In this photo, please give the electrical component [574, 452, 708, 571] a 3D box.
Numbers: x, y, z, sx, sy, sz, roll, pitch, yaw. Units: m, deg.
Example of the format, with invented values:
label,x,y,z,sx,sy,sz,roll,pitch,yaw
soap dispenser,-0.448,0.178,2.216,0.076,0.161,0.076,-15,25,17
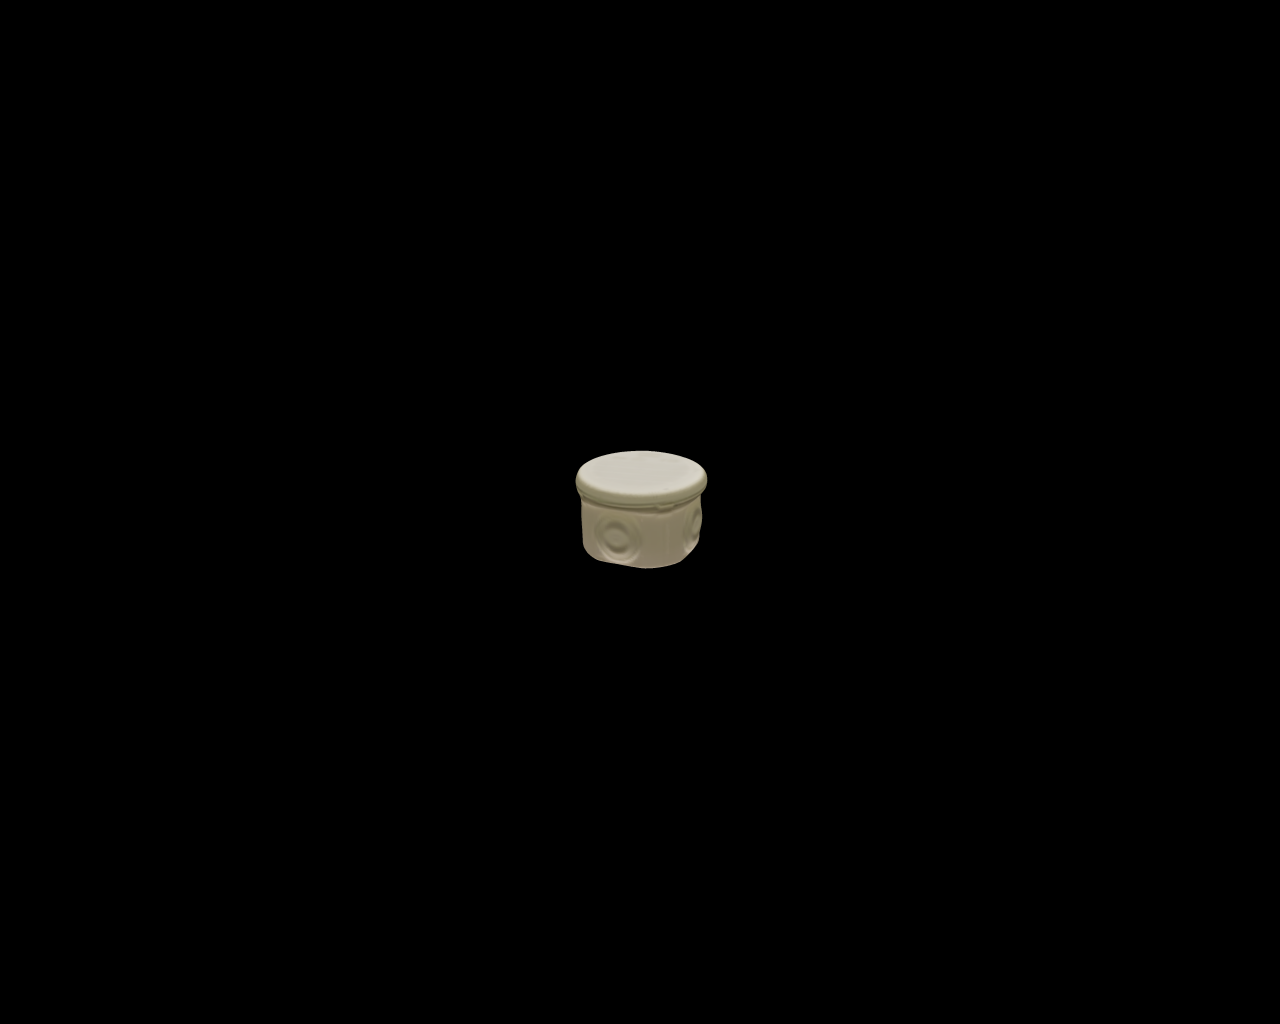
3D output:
label,x,y,z,sx,sy,sz,roll,pitch,yaw
electrical component,0.001,-0.003,0.650,0.080,0.050,0.080,0,23,0
